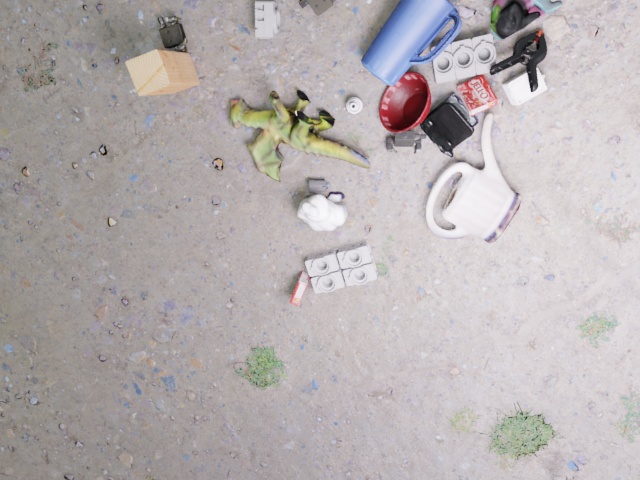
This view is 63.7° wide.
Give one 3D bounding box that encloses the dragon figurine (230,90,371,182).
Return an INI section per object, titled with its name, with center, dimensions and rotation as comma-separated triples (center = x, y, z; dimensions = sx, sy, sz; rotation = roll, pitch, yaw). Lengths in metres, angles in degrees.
[dragon figurine]
center = -0.083, -0.263, 1.414
dimensions = 0.410, 0.124, 0.238
rotation = 42, 124, -3

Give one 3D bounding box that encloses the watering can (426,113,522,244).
[watering can]
center = 0.428, -0.137, 1.355
dimensions = 0.224, 0.105, 0.343
rotation = 29, 107, -2

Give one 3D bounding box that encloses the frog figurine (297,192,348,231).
[frog figurine]
center = 0.004, -0.071, 1.403
dimensions = 0.137, 0.162, 0.121
rotation = 14, 109, 4
